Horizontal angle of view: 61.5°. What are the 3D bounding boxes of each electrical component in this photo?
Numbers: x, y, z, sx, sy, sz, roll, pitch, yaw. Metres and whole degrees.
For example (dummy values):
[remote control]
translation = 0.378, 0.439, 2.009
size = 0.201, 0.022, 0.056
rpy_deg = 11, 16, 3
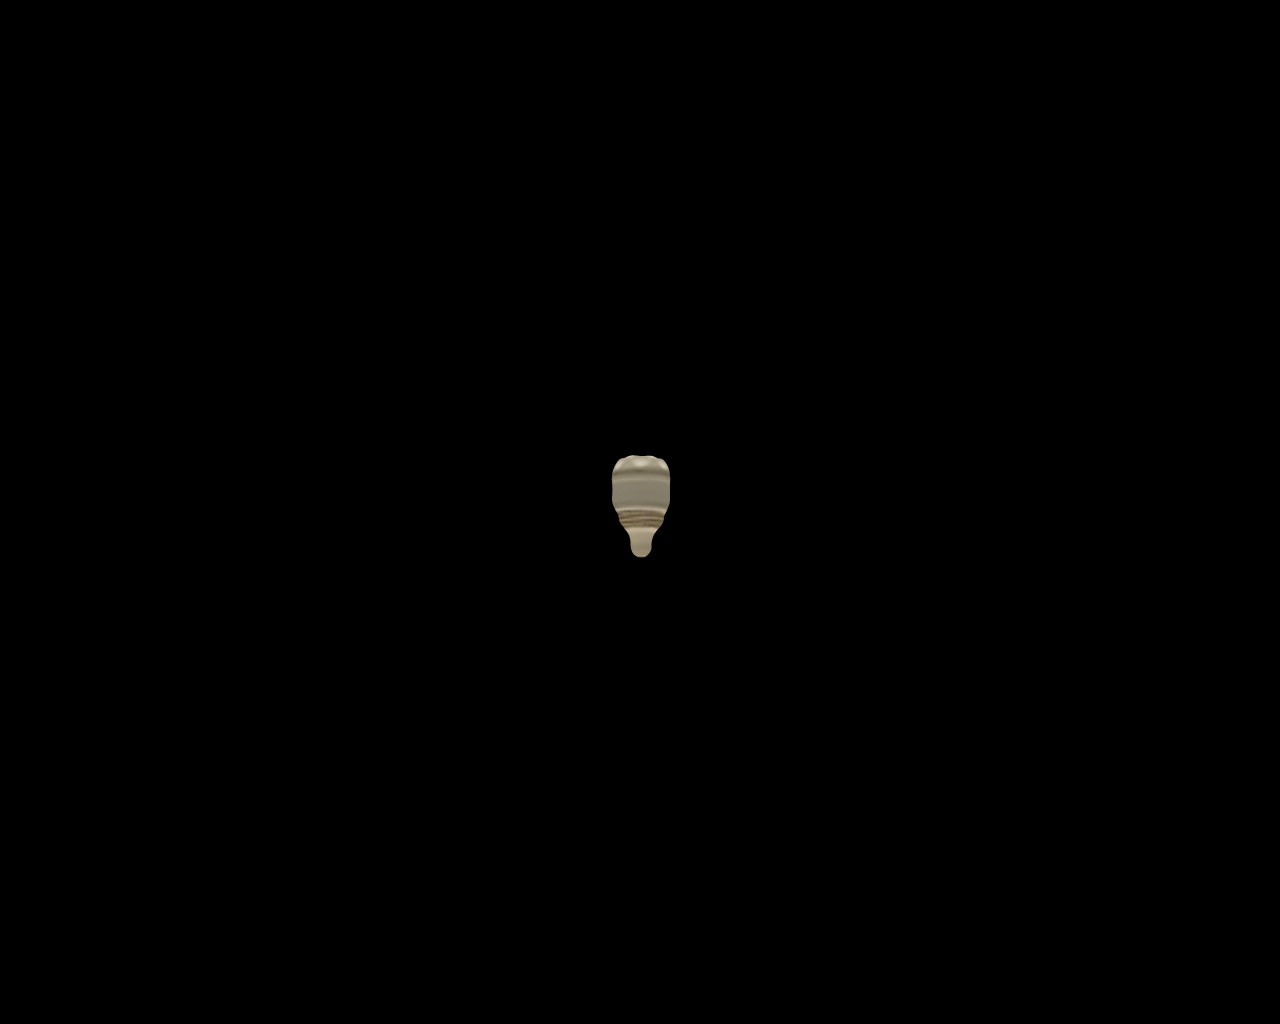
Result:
[electrical component]
translation = 0.001, -0.003, 0.650
size = 0.035, 0.061, 0.035
rpy_deg = 0, -7, 0
